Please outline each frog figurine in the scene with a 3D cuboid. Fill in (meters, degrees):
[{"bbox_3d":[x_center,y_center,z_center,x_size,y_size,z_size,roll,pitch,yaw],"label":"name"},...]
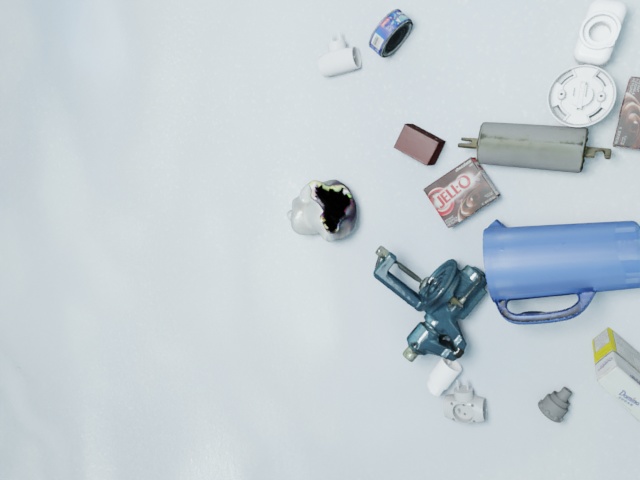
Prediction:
[{"bbox_3d":[0.003,-0.055,1.091,0.137,0.124,0.157,53,154,1],"label":"frog figurine"}]
